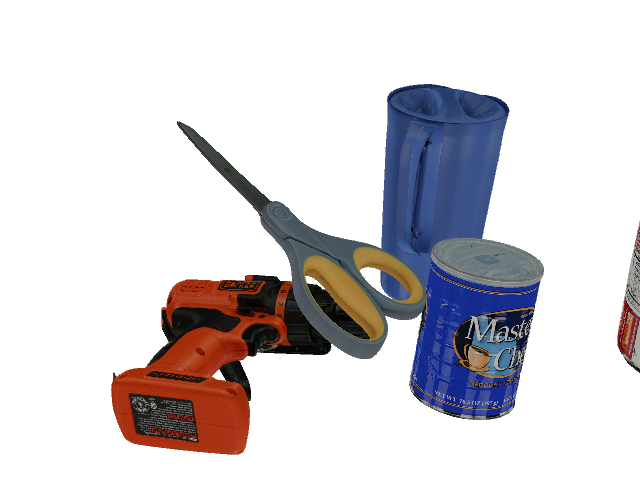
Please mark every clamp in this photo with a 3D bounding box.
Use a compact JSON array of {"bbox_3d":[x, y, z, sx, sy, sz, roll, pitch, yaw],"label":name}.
[{"bbox_3d":[-0.115,0.125,1.263,0.210,0.036,0.164,15,23,26],"label":"clamp"}]

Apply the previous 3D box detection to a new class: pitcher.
[{"bbox_3d":[0.126,-0.044,1.205,0.149,0.243,0.145,-6,27,-19],"label":"pitcher"}]

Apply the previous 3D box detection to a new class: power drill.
[{"bbox_3d":[-0.058,0.087,0.811,0.185,0.057,0.187,1,23,20],"label":"power drill"}]

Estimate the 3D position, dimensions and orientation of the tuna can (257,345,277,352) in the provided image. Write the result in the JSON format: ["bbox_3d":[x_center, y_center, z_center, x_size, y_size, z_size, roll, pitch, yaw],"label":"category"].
[{"bbox_3d":[-0.072,0.079,1.047,0.086,0.034,0.086,-5,18,1],"label":"tuna can"}]

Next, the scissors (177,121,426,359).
[{"bbox_3d":[-0.007,-0.010,0.661,0.096,0.202,0.016,-7,-40,-36],"label":"scissors"}]

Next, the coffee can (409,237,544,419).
[{"bbox_3d":[0.144,0.080,0.995,0.103,0.140,0.103,7,21,-3],"label":"coffee can"}]

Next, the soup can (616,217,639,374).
[{"bbox_3d":[0.184,0.013,0.511,0.068,0.102,0.068,2,28,-1],"label":"soup can"}]
